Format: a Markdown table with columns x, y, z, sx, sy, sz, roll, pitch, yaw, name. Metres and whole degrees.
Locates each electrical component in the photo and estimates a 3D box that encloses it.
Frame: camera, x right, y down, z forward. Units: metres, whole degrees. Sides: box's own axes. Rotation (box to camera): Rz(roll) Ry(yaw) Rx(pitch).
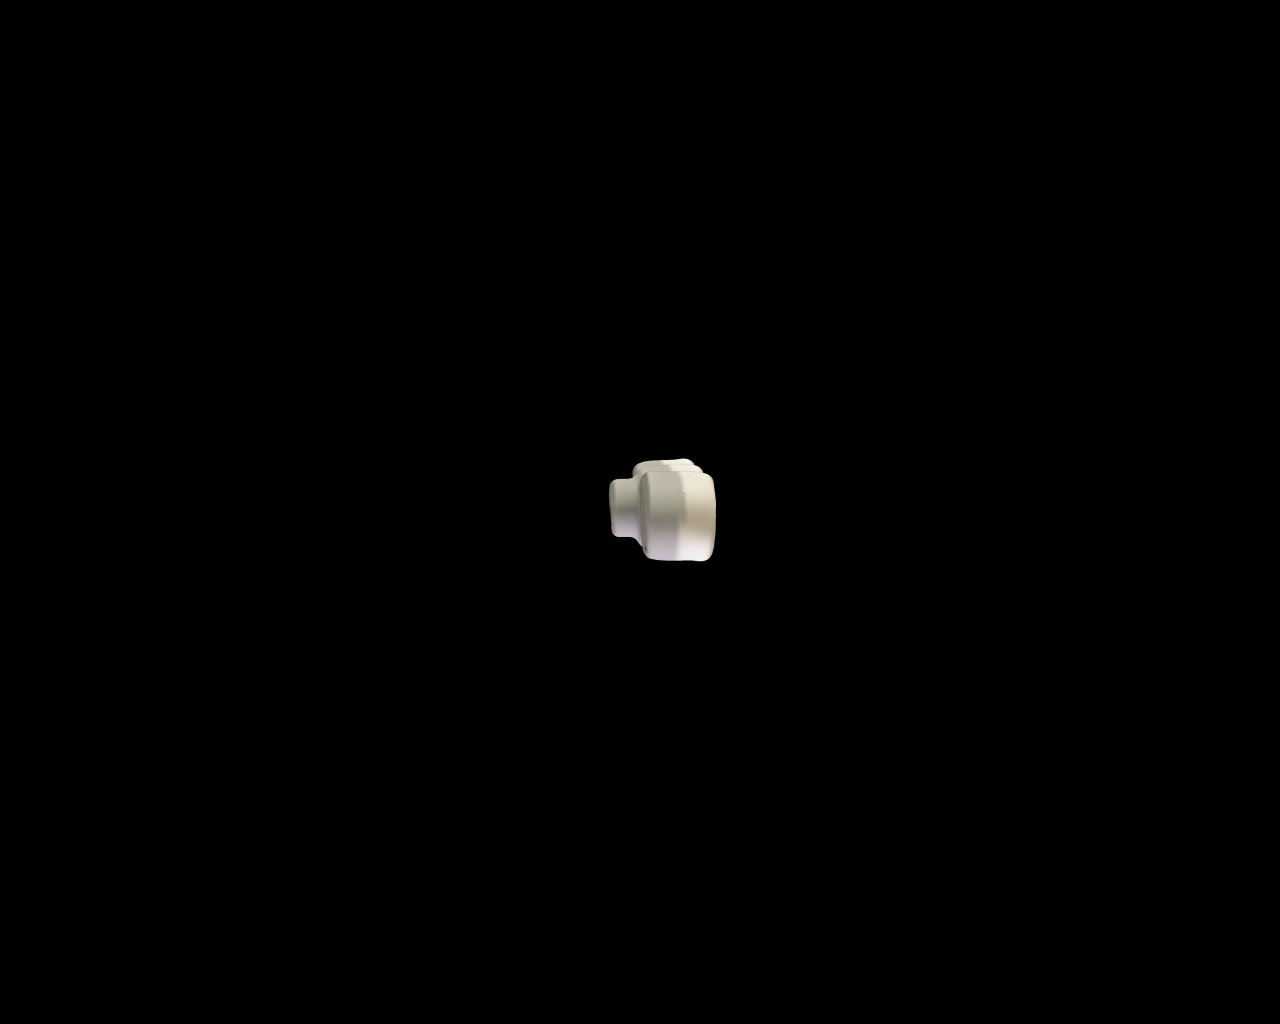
| x | y | z | sx | sy | sz | roll | pitch | yaw | name |
| --- | --- | --- | --- | --- | --- | --- | --- | --- | --- |
| 0.001 | -0.003 | 0.650 | 0.074 | 0.052 | 0.138 | 0 | 7 | -4 | electrical component |
